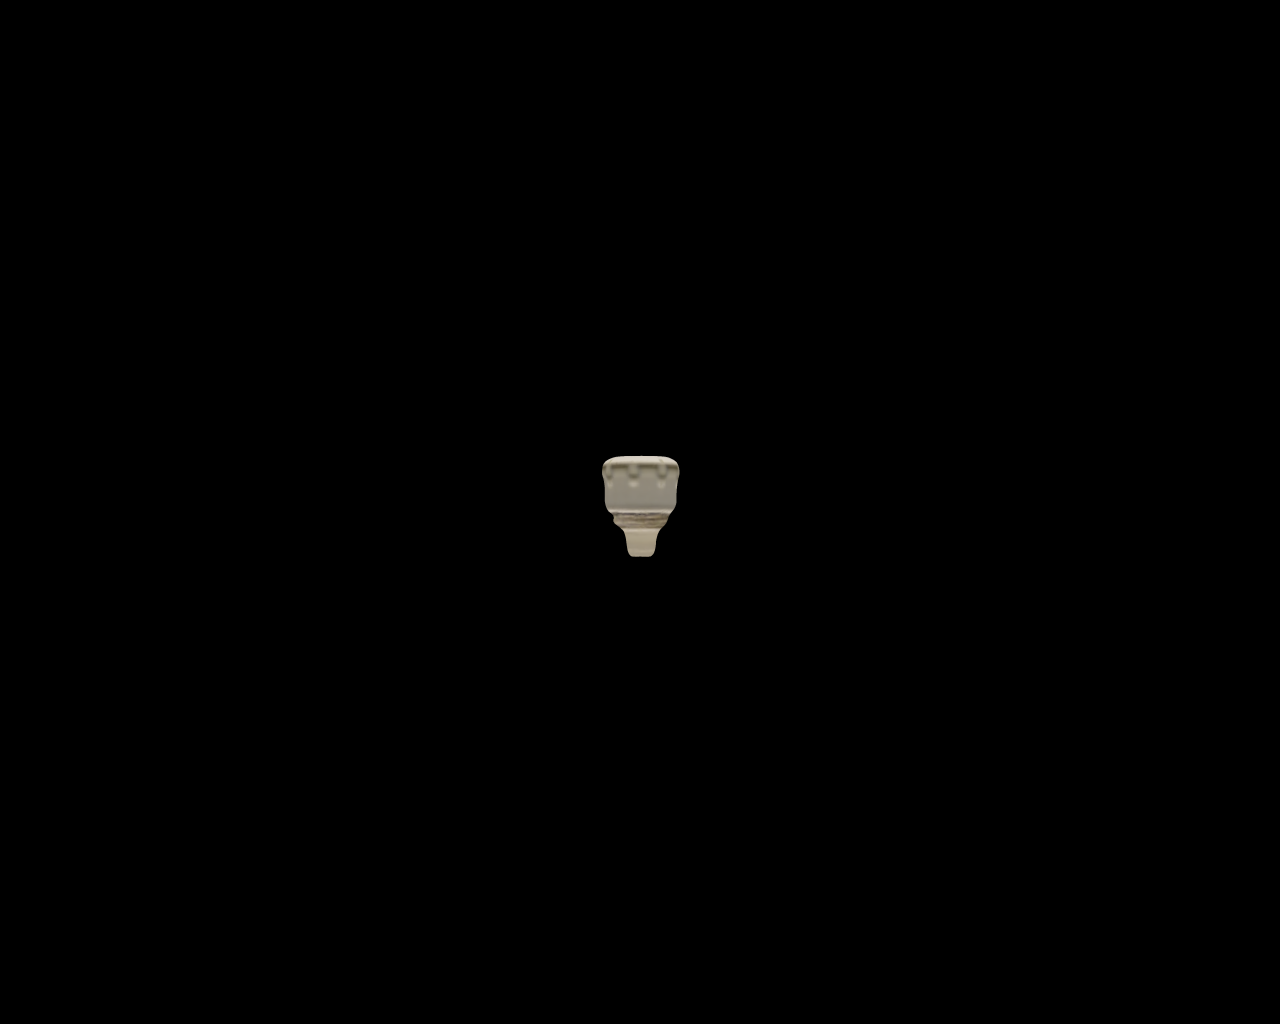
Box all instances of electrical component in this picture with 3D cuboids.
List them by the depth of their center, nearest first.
[{"bbox_3d":[0.001,-0.003,0.650,0.048,0.062,0.048,0,0,0],"label":"electrical component"}]
